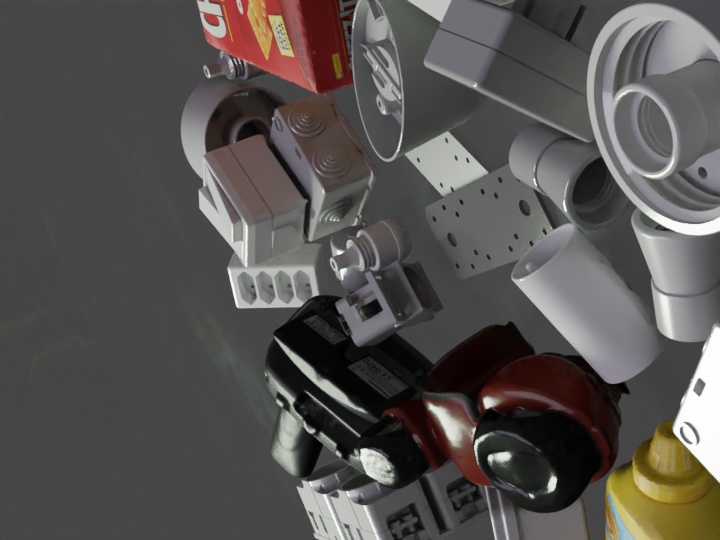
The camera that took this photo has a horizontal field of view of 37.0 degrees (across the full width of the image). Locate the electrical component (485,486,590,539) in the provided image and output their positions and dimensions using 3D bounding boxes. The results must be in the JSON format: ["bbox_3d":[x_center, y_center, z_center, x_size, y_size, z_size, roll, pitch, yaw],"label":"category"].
[{"bbox_3d":[0.114,0.162,0.692,0.108,0.056,0.108,-91,-11,-65],"label":"electrical component"}]

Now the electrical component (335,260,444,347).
[{"bbox_3d":[0.020,0.026,0.802,0.042,0.064,0.081,64,-159,12],"label":"electrical component"}]

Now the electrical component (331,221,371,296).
[{"bbox_3d":[0.000,0.000,0.874,0.040,0.040,0.078,41,147,49],"label":"electrical component"}]

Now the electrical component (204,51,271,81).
[{"bbox_3d":[-0.102,-0.177,0.910,0.035,0.061,0.035,50,153,37],"label":"electrical component"}]

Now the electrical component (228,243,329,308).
[{"bbox_3d":[-0.072,-0.005,1.010,0.075,0.083,0.047,-76,-19,-55],"label":"electrical component"}]

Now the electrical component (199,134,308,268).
[{"bbox_3d":[-0.092,-0.059,0.866,0.096,0.061,0.061,56,156,27],"label":"electrical component"}]

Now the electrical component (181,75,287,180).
[{"bbox_3d":[-0.105,-0.117,0.934,0.064,0.099,0.099,21,131,54],"label":"electrical component"}]

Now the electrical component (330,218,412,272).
[{"bbox_3d":[0.007,-0.015,0.814,0.035,0.061,0.035,50,153,37],"label":"electrical component"}]

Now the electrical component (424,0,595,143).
[{"bbox_3d":[0.088,-0.114,0.516,0.047,0.083,0.075,38,107,51],"label":"electrical component"}]

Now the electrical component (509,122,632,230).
[{"bbox_3d":[0.108,-0.053,0.563,0.065,0.044,0.044,44,149,55],"label":"electrical component"}]

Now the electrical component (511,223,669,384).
[{"bbox_3d":[0.121,0.013,0.580,0.077,0.043,0.079,47,-167,-10],"label":"electrical component"}]

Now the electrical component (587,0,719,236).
[{"bbox_3d":[0.139,-0.066,0.443,0.108,0.060,0.108,50,153,37],"label":"electrical component"}]

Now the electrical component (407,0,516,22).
[{"bbox_3d":[0.044,-0.188,0.565,0.099,0.048,0.099,46,150,43],"label":"electrical component"}]

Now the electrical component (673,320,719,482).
[{"bbox_3d":[0.191,0.068,0.474,0.099,0.048,0.099,52,154,35],"label":"electrical component"}]

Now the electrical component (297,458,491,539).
[{"bbox_3d":[0.025,0.188,0.915,0.060,0.105,0.186,68,159,-2],"label":"electrical component"}]

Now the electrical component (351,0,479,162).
[{"bbox_3d":[0.026,-0.122,0.654,0.099,0.064,0.099,50,153,37],"label":"electrical component"}]

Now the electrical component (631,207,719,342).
[{"bbox_3d":[0.154,0.001,0.506,0.044,0.044,0.065,34,146,55],"label":"electrical component"}]

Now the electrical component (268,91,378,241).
[{"bbox_3d":[-0.034,-0.082,0.862,0.099,0.048,0.099,60,158,19],"label":"electrical component"}]
